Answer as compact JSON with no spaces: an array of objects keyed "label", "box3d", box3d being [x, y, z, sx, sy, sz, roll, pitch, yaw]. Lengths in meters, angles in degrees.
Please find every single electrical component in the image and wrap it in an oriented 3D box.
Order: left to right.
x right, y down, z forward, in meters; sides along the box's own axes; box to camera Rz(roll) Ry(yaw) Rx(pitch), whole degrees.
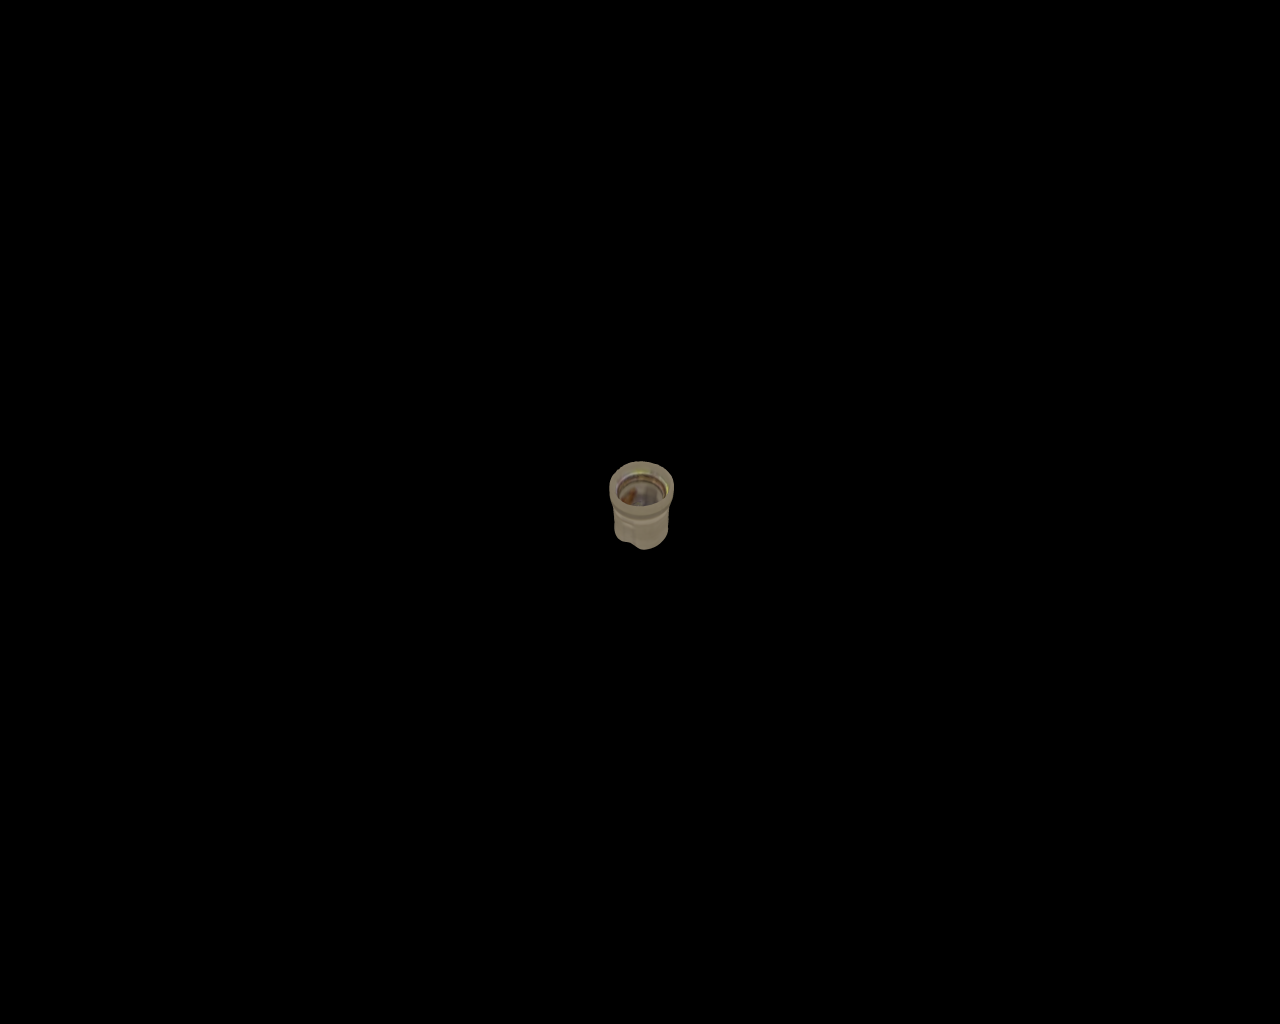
[{"label":"electrical component","box3d":[0.001,-0.003,0.650,0.040,0.040,0.046,0,-41,0]}]
